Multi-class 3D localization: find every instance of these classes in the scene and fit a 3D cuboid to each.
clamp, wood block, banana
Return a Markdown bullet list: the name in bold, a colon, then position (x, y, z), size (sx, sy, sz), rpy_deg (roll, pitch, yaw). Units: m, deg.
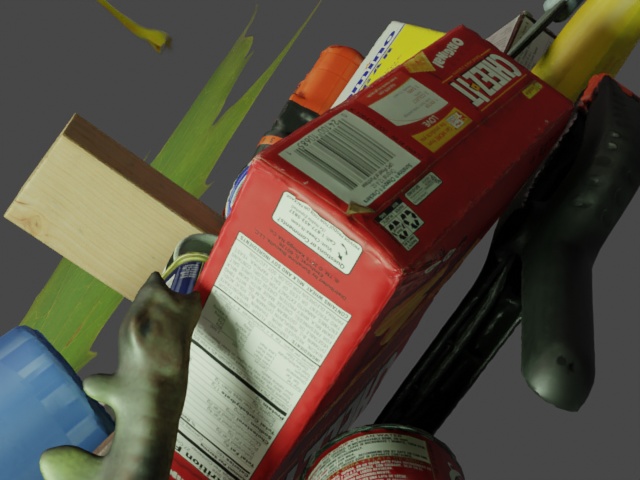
- **clamp**: position (0.100, 0.005, 0.462), size (0.210, 0.036, 0.165), rpy_deg (-58, 7, -20)
- **wood block**: position (-0.159, -0.008, 0.941), size (0.091, 0.206, 0.090), rpy_deg (-51, 15, 12)
- **banana**: position (0.114, -0.069, 0.555), size (0.198, 0.037, 0.069), rpy_deg (-54, -21, 6)

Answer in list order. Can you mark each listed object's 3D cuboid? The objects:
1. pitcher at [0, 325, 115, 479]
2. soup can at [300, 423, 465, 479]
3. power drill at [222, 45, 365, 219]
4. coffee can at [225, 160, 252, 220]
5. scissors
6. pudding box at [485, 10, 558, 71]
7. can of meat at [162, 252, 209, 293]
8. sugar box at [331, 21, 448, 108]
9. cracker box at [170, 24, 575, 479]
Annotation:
- **pitcher**: position (-0.261, 0.170, 0.712), size (0.242, 0.145, 0.149), rpy_deg (-40, 50, -17)
- **soup can**: position (0.027, 0.121, 0.381), size (0.068, 0.068, 0.102), rpy_deg (-50, 16, 15)
- **power drill**: position (-0.032, -0.055, 0.884), size (0.184, 0.057, 0.188), rpy_deg (-58, 5, -19)
- **coffee can**: position (-0.004, 0.001, 0.664), size (0.103, 0.102, 0.140), rpy_deg (-52, 15, 7)
- **scissors**: position (0.151, -0.144, 0.590), size (0.096, 0.016, 0.201), rpy_deg (-35, 8, 31)
- **pudding box**: position (0.095, -0.076, 0.659), size (0.090, 0.039, 0.113), rpy_deg (-28, 31, 57)
- **can of meat**: position (-0.068, 0.070, 0.706), size (0.058, 0.102, 0.084), rpy_deg (-44, 20, 31)
- **sugar box**: position (0.049, -0.080, 0.641), size (0.093, 0.048, 0.176), rpy_deg (-55, 16, 7)
- **cracker box**: position (0.006, 0.029, 0.463), size (0.163, 0.072, 0.214), rpy_deg (-40, -17, -49)
